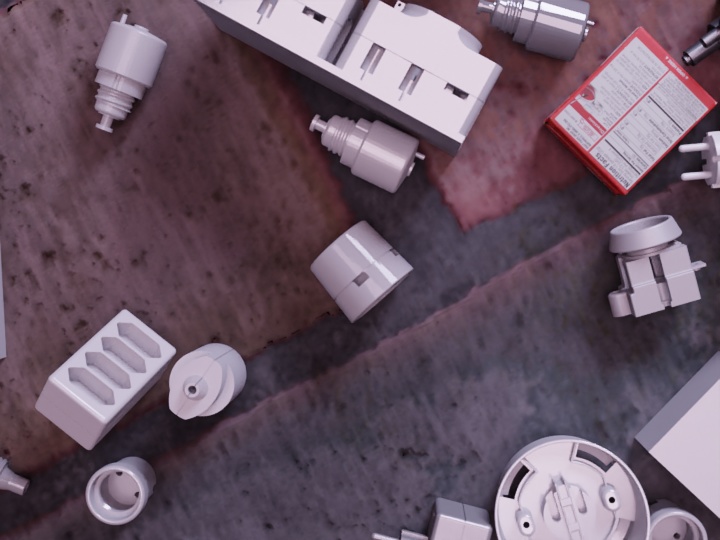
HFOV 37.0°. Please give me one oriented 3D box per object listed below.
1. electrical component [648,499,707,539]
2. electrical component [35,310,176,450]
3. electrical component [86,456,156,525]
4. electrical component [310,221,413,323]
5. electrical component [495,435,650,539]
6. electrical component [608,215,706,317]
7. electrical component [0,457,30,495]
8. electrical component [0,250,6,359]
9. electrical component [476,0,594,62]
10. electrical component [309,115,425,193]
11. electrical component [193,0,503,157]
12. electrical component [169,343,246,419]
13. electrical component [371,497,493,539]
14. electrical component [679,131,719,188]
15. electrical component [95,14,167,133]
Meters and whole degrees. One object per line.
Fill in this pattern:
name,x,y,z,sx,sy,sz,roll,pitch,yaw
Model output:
electrical component,0.207,0.176,0.720,0.040,0.046,0.040,0,92,3
electrical component,-0.177,0.083,0.729,0.047,0.083,0.075,38,131,1
electrical component,-0.162,0.150,0.739,0.040,0.046,0.040,0,92,3
electrical component,0.000,0.000,0.723,0.055,0.055,0.047,-42,86,3
electrical component,0.138,0.160,0.714,0.099,0.064,0.099,0,92,3
electrical component,0.194,-0.004,0.717,0.066,0.048,0.055,-16,98,3
electrical component,-0.261,0.140,0.750,0.061,0.035,0.035,22,93,0
electrical component,-0.288,-0.028,0.711,0.060,0.105,0.186,-3,91,3
electrical component,0.117,-0.166,0.718,0.078,0.040,0.040,16,92,2
electrical component,0.003,-0.083,0.726,0.078,0.040,0.040,26,93,2
electrical component,-0.004,-0.147,0.692,0.186,0.105,0.060,29,93,2
electrical component,-0.104,0.074,0.716,0.043,0.081,0.043,0,92,3
electrical component,0.042,0.198,0.729,0.076,0.047,0.083,14,92,2
electrical component,0.249,-0.074,0.710,0.076,0.047,0.083,-5,92,3
electrical component,-0.161,-0.132,0.734,0.040,0.040,0.078,22,93,2
